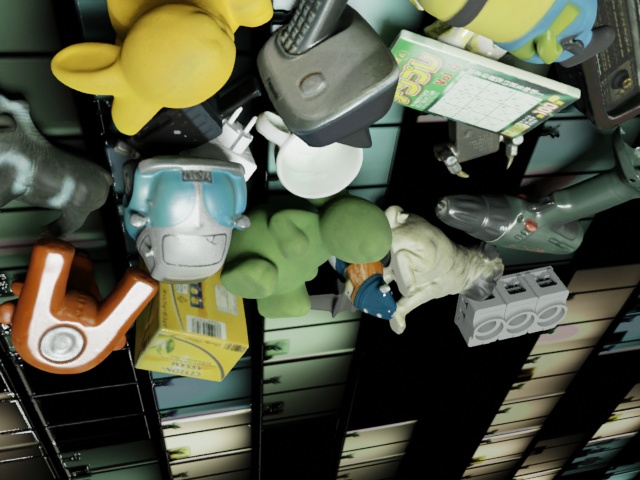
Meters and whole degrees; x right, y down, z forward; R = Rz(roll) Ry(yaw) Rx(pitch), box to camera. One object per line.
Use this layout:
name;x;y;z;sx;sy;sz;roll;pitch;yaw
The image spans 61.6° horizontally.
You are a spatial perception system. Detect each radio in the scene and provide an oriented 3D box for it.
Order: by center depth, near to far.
radio;0.294;-0.226;0.524;0.131;0.073;0.229;-32;132;12

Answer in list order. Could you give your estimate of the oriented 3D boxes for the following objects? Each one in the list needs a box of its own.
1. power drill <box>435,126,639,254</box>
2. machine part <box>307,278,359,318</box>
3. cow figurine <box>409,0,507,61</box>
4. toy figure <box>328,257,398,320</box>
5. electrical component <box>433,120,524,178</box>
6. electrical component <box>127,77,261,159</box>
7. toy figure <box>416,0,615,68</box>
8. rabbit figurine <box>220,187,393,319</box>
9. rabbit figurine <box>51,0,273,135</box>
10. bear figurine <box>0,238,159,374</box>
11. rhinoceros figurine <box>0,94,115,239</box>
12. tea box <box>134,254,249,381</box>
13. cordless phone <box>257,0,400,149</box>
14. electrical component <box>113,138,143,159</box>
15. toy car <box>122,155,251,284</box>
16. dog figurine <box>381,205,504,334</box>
power drill;0.285;-0.047;0.648;0.232;0.086;0.207;16;142;-35
machine part;-0.008;0.077;0.714;0.139;0.039;0.084;2;156;-9
cow figurine;0.140;-0.217;0.494;0.098;0.068;0.167;-44;129;15
toy figure;0.045;0.032;0.626;0.058;0.155;0.064;-35;135;15
electrical component;0.182;-0.115;0.610;0.102;0.045;0.078;-13;135;-5
electrical component;-0.116;-0.122;0.494;0.119;0.075;0.047;-28;133;15
toy figure;0.153;-0.191;0.424;0.180;0.082;0.089;20;108;-33
rabbit figurine;-0.001;-0.002;0.584;0.170;0.159;0.121;-14;138;22
rabbit figurine;-0.118;-0.155;0.398;0.162;0.173;0.121;-34;136;9
bear figurine;-0.256;0.054;0.563;0.120;0.196;0.132;26;94;-26
rhinoceros figurine;-0.285;-0.075;0.486;0.112;0.073;0.190;-41;130;22
tea box;-0.142;0.059;0.584;0.098;0.170;0.068;20;123;-29
cordless phone;0.025;-0.179;0.433;0.089;0.147;0.184;4;133;-29
electrical component;-0.174;-0.069;0.560;0.094;0.021;0.063;23;122;-33
toy car;-0.131;-0.010;0.501;0.109;0.103;0.161;2;160;-27
dog figurine;0.157;0.013;0.698;0.190;0.121;0.172;-19;139;-19
